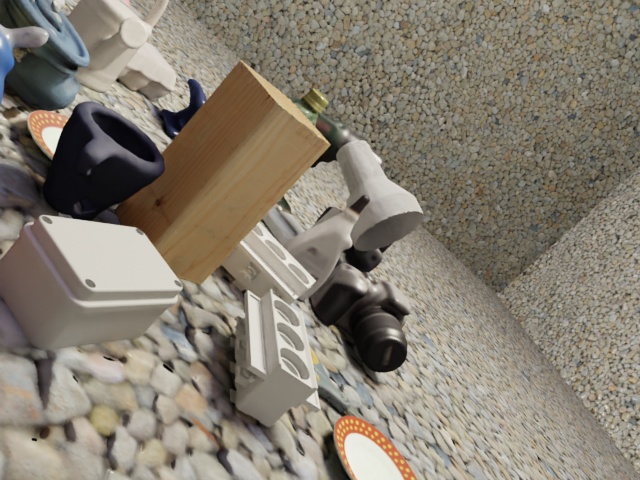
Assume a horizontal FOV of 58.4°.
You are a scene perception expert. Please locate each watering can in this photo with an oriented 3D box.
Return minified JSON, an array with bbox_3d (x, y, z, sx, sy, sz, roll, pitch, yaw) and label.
[{"bbox_3d":[-0.288,-0.312,0.817,0.172,0.194,0.101,50,14,22],"label":"watering can"}]

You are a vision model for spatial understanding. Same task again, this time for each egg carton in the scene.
[{"bbox_3d":[-0.318,-0.303,0.975,0.107,0.069,0.151,50,14,21],"label":"egg carton"}]

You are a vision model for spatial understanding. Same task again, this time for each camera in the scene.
[{"bbox_3d":[0.075,0.111,0.820,0.143,0.100,0.136,39,14,-23],"label":"camera"}]

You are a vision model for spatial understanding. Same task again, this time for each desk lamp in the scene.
[{"bbox_3d":[0.036,-0.046,0.939,0.202,0.213,0.118,51,14,26],"label":"desk lamp"}]

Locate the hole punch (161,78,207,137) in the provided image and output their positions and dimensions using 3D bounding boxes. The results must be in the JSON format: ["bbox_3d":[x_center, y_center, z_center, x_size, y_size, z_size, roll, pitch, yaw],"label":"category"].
[{"bbox_3d":[-0.204,-0.207,0.978,0.101,0.091,0.108,33,17,-40],"label":"hole punch"}]

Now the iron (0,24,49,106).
[{"bbox_3d":[-0.302,-0.131,0.331,0.259,0.141,0.118,28,21,-51],"label":"iron"}]

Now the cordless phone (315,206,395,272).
[{"bbox_3d":[0.084,-0.028,1.092,0.147,0.185,0.094,44,13,0],"label":"cordless phone"}]

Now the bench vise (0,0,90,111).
[{"bbox_3d":[-0.296,-0.259,0.572,0.208,0.219,0.121,28,21,-52],"label":"bench vise"}]

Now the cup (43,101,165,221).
[{"bbox_3d":[-0.204,-0.058,0.509,0.092,0.095,0.117,41,13,-14],"label":"cup"}]

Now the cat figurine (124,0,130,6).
[{"bbox_3d":[-0.358,-0.390,1.012,0.067,0.117,0.128,51,15,28],"label":"cat figurine"}]

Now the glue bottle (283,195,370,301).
[{"bbox_3d":[0.007,0.003,0.789,0.078,0.173,0.037,39,14,-23],"label":"glue bottle"}]

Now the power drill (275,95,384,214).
[{"bbox_3d":[-0.026,-0.145,1.067,0.229,0.208,0.076,45,13,1],"label":"power drill"}]
